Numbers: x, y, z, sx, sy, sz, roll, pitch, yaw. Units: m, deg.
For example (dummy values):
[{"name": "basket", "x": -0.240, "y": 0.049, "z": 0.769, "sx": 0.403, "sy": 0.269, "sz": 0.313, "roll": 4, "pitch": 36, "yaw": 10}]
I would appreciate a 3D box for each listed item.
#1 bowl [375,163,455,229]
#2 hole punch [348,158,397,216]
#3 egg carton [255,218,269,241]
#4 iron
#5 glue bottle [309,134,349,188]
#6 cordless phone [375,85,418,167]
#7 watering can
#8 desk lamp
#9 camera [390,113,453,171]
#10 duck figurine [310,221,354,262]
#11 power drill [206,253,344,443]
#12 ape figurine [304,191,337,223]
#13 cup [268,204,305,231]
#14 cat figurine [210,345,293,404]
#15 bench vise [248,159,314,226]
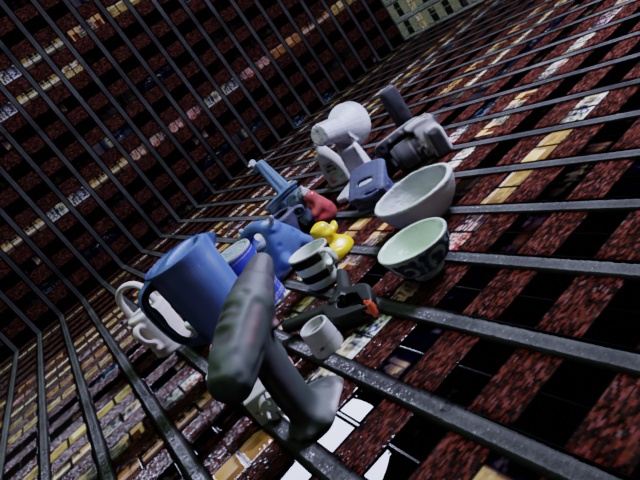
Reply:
[{"name": "bowl", "x": 0.190, "y": -0.069, "z": 1.078, "sx": 0.167, "sy": 0.075, "sz": 0.167, "roll": -32, "pitch": 18, "yaw": 12}, {"name": "hole punch", "x": 0.118, "y": -0.125, "z": 1.332, "sx": 0.108, "sy": 0.091, "sz": 0.101, "roll": -23, "pitch": 21, "yaw": 35}, {"name": "egg carton", "x": -0.139, "y": -0.004, "z": 1.541, "sx": 0.150, "sy": 0.069, "sz": 0.107, "roll": -43, "pitch": 19, "yaw": -20}, {"name": "iron", "x": -0.134, "y": 0.013, "z": 1.367, "sx": 0.257, "sy": 0.142, "sz": 0.119, "roll": -11, "pitch": 30, "yaw": 53}, {"name": "glue bottle", "x": 0.021, "y": -0.237, "z": 1.669, "sx": 0.078, "sy": 0.173, "sz": 0.037, "roll": -24, "pitch": 21, "yaw": 33}, {"name": "cordless phone", "x": 0.185, "y": -0.294, "z": 1.487, "sx": 0.147, "sy": 0.185, "sz": 0.094, "roll": -37, "pitch": 18, "yaw": -3}, {"name": "watering can", "x": -0.405, "y": 0.176, "z": 1.367, "sx": 0.101, "sy": 0.194, "sz": 0.172, "roll": -36, "pitch": 18, "yaw": -1}, {"name": "desk lamp", "x": 0.073, "y": -0.241, "z": 1.514, "sx": 0.117, "sy": 0.214, "sz": 0.203, "roll": -21, "pitch": 23, "yaw": 40}, {"name": "camera", "x": 0.235, "y": -0.240, "z": 1.395, "sx": 0.136, "sy": 0.101, "sz": 0.143, "roll": -32, "pitch": 18, "yaw": 11}, {"name": "duck figurine", "x": 0.011, "y": 0.004, "z": 1.208, "sx": 0.105, "sy": 0.086, "sz": 0.077, "roll": -43, "pitch": 19, "yaw": -21}, {"name": "power drill", "x": -0.059, "y": 0.149, "z": 0.757, "sx": 0.075, "sy": 0.209, "sz": 0.230, "roll": -27, "pitch": 20, "yaw": 26}, {"name": "ape figurine", "x": -0.006, "y": -0.087, "z": 1.467, "sx": 0.076, "sy": 0.092, "sz": 0.078, "roll": -23, "pitch": 22, "yaw": 35}, {"name": "cup", "x": -0.072, "y": -0.029, "z": 1.437, "sx": 0.117, "sy": 0.095, "sz": 0.091, "roll": -33, "pitch": 18, "yaw": 11}, {"name": "cat figurine", "x": -0.121, "y": 0.198, "z": 0.901, "sx": 0.067, "sy": 0.118, "sz": 0.128, "roll": -11, "pitch": 30, "yaw": 53}, {"name": "bench vise", "x": -0.094, "y": -0.144, "z": 1.566, "sx": 0.206, "sy": 0.220, "sz": 0.122, "roll": -18, "pitch": 25, "yaw": 44}]
